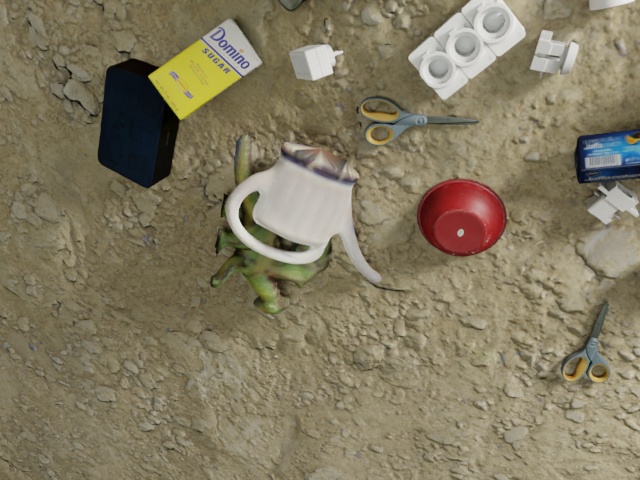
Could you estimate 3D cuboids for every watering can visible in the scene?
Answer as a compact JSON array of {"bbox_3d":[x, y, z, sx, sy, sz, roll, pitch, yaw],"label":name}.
[{"bbox_3d":[0.003,-0.048,0.962,0.346,0.105,0.222,19,105,-22],"label":"watering can"}]

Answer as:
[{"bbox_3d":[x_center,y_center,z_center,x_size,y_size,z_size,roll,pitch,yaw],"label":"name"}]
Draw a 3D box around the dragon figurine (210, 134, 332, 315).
[{"bbox_3d":[-0.093,-0.001,1.055,0.242,0.125,0.402,13,120,-10],"label":"dragon figurine"}]
